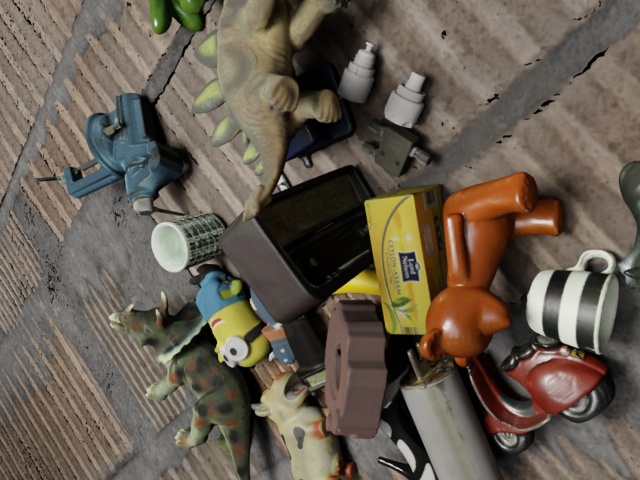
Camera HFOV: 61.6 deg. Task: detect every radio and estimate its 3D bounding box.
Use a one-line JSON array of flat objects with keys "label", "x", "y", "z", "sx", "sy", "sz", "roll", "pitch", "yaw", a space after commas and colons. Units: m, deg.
[{"label": "radio", "x": -0.001, "y": -0.002, "z": 0.660, "sx": 0.073, "sy": 0.229, "sz": 0.131, "roll": -37, "pitch": 86, "yaw": 39}]

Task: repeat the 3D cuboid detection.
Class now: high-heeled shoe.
[{"label": "high-heeled shoe", "x": 0.149, "y": 0.243, "z": 0.724, "sx": 0.145, "sy": 0.086, "sz": 0.248, "roll": 9, "pitch": 110, "yaw": 24}]

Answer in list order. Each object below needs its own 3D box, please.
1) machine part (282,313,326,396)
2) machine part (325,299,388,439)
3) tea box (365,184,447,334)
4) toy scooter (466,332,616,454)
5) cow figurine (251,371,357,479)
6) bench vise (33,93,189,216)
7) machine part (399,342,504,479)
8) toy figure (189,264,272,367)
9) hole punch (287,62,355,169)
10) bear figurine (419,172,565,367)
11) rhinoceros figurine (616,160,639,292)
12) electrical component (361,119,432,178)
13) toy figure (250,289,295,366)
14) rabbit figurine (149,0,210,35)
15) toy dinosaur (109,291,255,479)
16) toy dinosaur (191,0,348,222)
[{"label": "machine part", "x": -0.014, "y": 0.165, "z": 0.810, "sx": 0.084, "sy": 0.039, "sz": 0.138, "roll": -27, "pitch": 103, "yaw": 12}, {"label": "machine part", "x": 0.042, "y": 0.166, "z": 0.710, "sx": 0.056, "sy": 0.179, "sz": 0.179, "roll": 5, "pitch": 110, "yaw": -7}, {"label": "tea box", "x": 0.117, "y": 0.022, "z": 0.668, "sx": 0.068, "sy": 0.098, "sz": 0.169, "roll": -4, "pitch": 99, "yaw": 34}, {"label": "toy scooter", "x": 0.240, "y": 0.168, "z": 0.640, "sx": 0.135, "sy": 0.075, "sz": 0.184, "roll": 49, "pitch": 129, "yaw": 12}, {"label": "cow figurine", "x": -0.029, "y": 0.301, "z": 0.857, "sx": 0.127, "sy": 0.085, "sz": 0.194, "roll": -13, "pitch": 96, "yaw": 30}, {"label": "bench vise", "x": -0.351, "y": -0.124, "z": 0.917, "sx": 0.241, "sy": 0.129, "sz": 0.223, "roll": -20, "pitch": 84, "yaw": 19}, {"label": "machine part", "x": 0.165, "y": 0.242, "z": 0.672, "sx": 0.079, "sy": 0.079, "sz": 0.243, "roll": -23, "pitch": 92, "yaw": 36}, {"label": "toy figure", "x": -0.145, "y": 0.122, "z": 0.884, "sx": 0.180, "sy": 0.089, "sz": 0.082, "roll": 60, "pitch": 155, "yaw": 17}, {"label": "hole punch", "x": -0.032, "y": -0.169, "z": 0.722, "sx": 0.116, "sy": 0.092, "sz": 0.142, "roll": -18, "pitch": 96, "yaw": 40}, {"label": "bear figurine", "x": 0.181, "y": 0.040, "z": 0.582, "sx": 0.132, "sy": 0.120, "sz": 0.196, "roll": -8, "pitch": 66, "yaw": 44}, {"label": "rhinoceros figurine", "x": 0.348, "y": 0.010, "z": 0.522, "sx": 0.112, "sy": 0.073, "sz": 0.190, "roll": -13, "pitch": 96, "yaw": 34}, {"label": "electrical component", "x": 0.096, "y": -0.111, "z": 0.681, "sx": 0.094, "sy": 0.021, "sz": 0.063, "roll": 37, "pitch": 138, "yaw": 20}, {"label": "toy figure", "x": -0.066, "y": 0.121, "z": 0.844, "sx": 0.064, "sy": 0.058, "sz": 0.154, "roll": -7, "pitch": 104, "yaw": 41}, {"label": "rabbit figurine", "x": -0.209, "y": -0.386, "z": 0.784, "sx": 0.170, "sy": 0.121, "sz": 0.158, "roll": 23, "pitch": 124, "yaw": 47}, {"label": "toy dinosaur", "x": -0.189, "y": 0.257, "z": 0.936, "sx": 0.405, "sy": 0.131, "sz": 0.192, "roll": 46, "pitch": 124, "yaw": 8}, {"label": "toy dinosaur", "x": -0.072, "y": -0.233, "z": 0.623, "sx": 0.199, "sy": 0.105, "sz": 0.471, "roll": -20, "pitch": 59, "yaw": 44}]
